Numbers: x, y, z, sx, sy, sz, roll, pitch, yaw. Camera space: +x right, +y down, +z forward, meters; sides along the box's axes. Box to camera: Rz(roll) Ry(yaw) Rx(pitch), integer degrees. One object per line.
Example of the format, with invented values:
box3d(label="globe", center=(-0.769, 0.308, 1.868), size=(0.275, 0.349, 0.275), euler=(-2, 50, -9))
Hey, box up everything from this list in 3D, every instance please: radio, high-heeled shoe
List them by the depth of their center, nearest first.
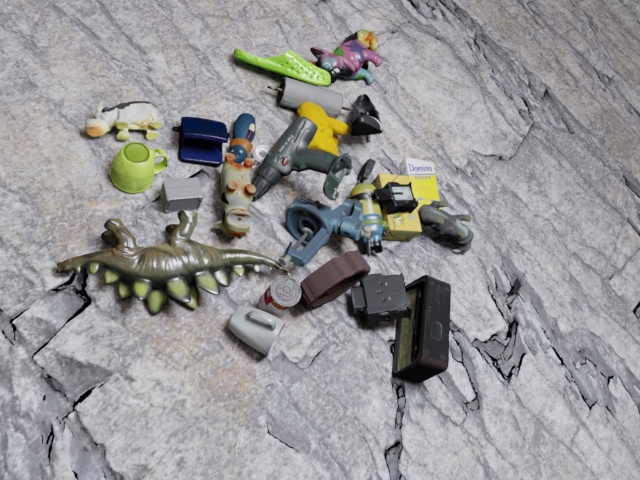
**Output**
box3d(label="radio", center=(0.239, 0.204, 1.251), size=(0.073, 0.131, 0.229), euler=(19, 59, -16))
box3d(label="high-heeled shoe", center=(0.120, -0.348, 1.443), size=(0.086, 0.248, 0.145), euler=(-6, 88, 7))

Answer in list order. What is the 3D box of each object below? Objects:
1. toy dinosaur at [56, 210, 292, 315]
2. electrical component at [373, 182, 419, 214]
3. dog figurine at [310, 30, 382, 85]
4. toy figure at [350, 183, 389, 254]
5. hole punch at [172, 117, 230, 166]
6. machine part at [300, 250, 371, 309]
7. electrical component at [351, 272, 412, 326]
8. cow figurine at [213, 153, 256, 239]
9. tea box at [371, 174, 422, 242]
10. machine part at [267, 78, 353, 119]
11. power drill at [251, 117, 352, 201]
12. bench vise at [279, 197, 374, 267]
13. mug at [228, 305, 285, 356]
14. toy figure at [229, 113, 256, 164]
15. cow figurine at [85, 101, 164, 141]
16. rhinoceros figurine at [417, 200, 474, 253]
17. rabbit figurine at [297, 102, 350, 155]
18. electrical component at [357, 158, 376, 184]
box3d(label="toy dinosaur", center=(-0.294, 0.046, 1.123), size=(0.471, 0.105, 0.198), euler=(-7, 72, -19))
box3d(label="electrical component", center=(0.184, -0.105, 1.353), size=(0.119, 0.047, 0.075), euler=(-8, 67, -24))
box3d(label="dog figurine", center=(0.062, -0.538, 1.571), size=(0.219, 0.108, 0.191), euler=(0, 66, -21))
box3d(label="toy figure", center=(0.124, -0.058, 1.360), size=(0.082, 0.089, 0.180), euler=(6, 61, -25))
box3d(label="hole punch", center=(-0.279, -0.251, 1.285), size=(0.142, 0.092, 0.116), euler=(3, 58, -18))
box3d(label="machine part", center=(0.028, 0.088, 1.193), size=(0.179, 0.179, 0.056), euler=(-25, 73, -31))
box3d(label="electrical component", center=(0.140, 0.137, 1.258), size=(0.134, 0.058, 0.115), euler=(-8, 48, -2))
box3d(label="cow figurine", center=(-0.196, -0.089, 1.232), size=(0.085, 0.127, 0.195), euler=(6, 49, -21))
box3d(label="tea box", center=(0.197, -0.085, 1.419), size=(0.098, 0.068, 0.169), euler=(1, 63, -22))
box3d(label="machine part", center=(-0.027, -0.385, 1.470), size=(0.243, 0.079, 0.079), euler=(10, 61, -18))
box3d(label="power drill", center=(-0.041, -0.164, 1.259), size=(0.208, 0.086, 0.232), euler=(27, 86, 34))
box3d(label="bench vise", center=(-0.002, -0.011, 1.243), size=(0.224, 0.128, 0.240), euler=(29, 48, 16))
box3d(label="mug", center=(-0.136, 0.180, 1.121), size=(0.107, 0.109, 0.081), euler=(25, 60, 5))
box3d(label="toy figure", center=(-0.193, -0.246, 1.334), size=(0.058, 0.064, 0.154), euler=(19, 59, -20))
box3d(label="cow figurine", center=(-0.455, -0.283, 1.236), size=(0.167, 0.068, 0.098), euler=(-7, 62, -30))
box3d(label="rhinoceros figurine", center=(0.339, -0.029, 1.423), size=(0.190, 0.112, 0.073), euler=(32, 60, -26))
box3d(label="rabbit figurine", center=(-0.003, -0.284, 1.403), size=(0.162, 0.122, 0.173), euler=(0, 64, -29))
box3d(label="electrical component", center=(0.126, -0.188, 1.442), size=(0.021, 0.063, 0.094), euler=(29, 56, -8))
